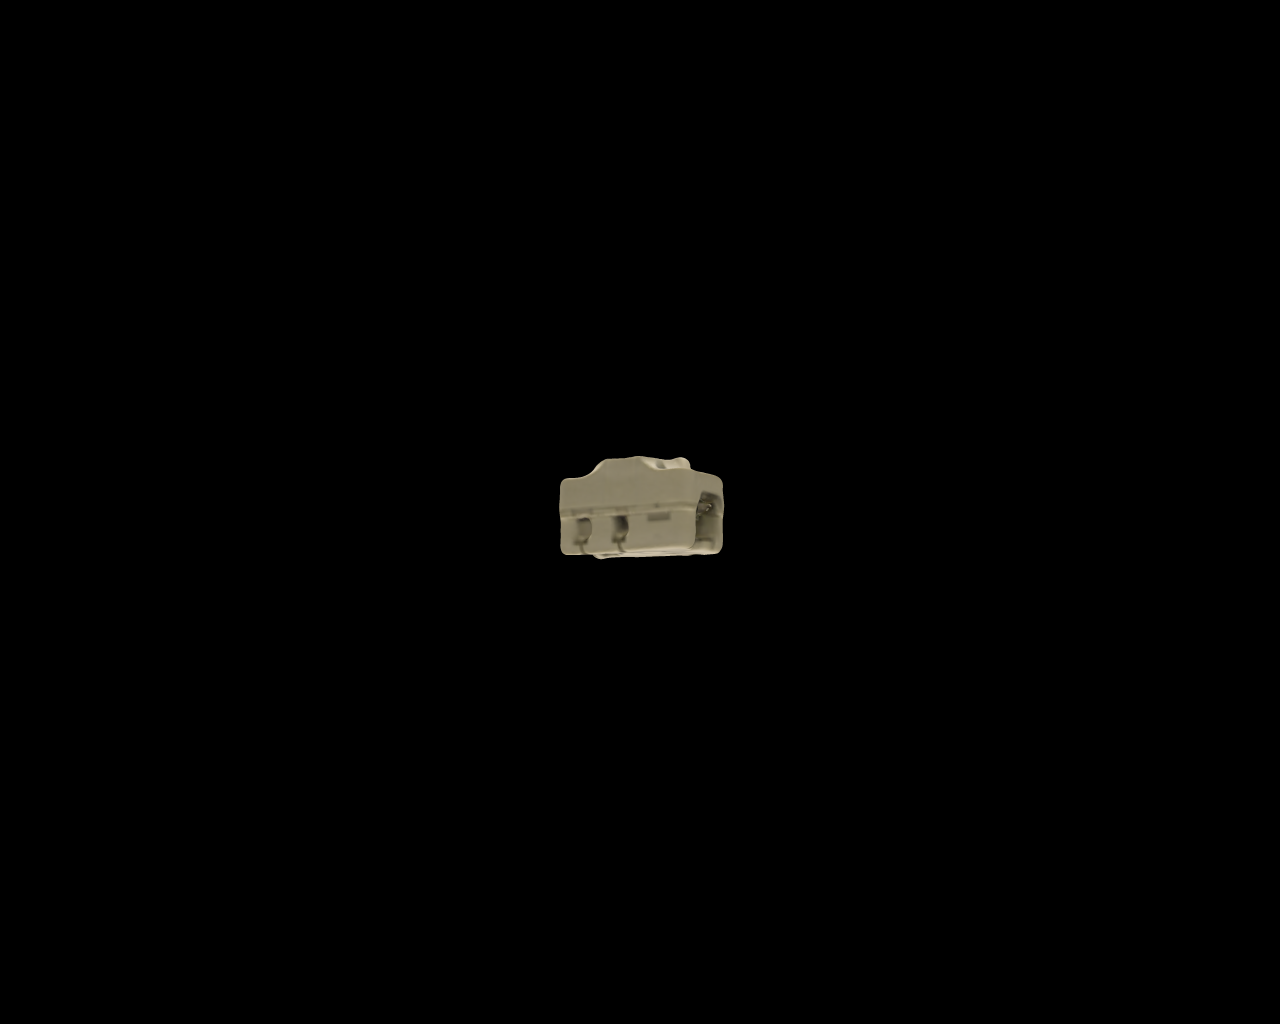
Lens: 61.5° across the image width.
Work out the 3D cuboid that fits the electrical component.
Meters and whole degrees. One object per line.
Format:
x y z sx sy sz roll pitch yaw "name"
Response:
0.001 -0.003 0.650 0.089 0.055 0.050 -4 -7 29 "electrical component"
